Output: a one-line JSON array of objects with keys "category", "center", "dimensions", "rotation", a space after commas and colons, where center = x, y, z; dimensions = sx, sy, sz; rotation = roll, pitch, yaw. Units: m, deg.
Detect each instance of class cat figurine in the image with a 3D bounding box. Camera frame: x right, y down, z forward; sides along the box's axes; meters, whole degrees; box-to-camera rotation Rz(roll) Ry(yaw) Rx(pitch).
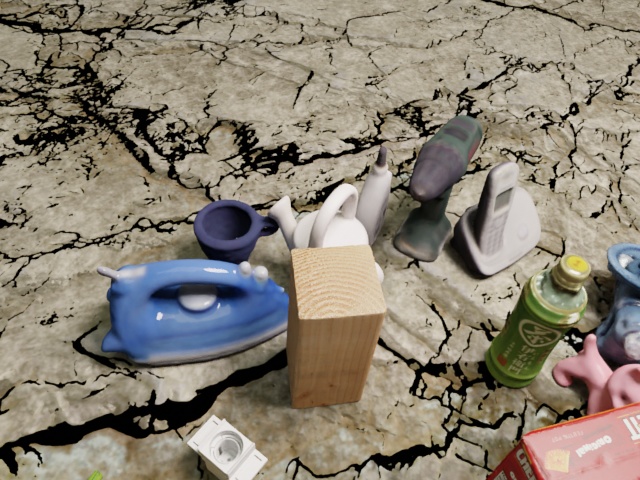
[{"category": "cat figurine", "center": [0.365, 0.172, 0.701], "dimensions": [0.067, 0.118, 0.127], "rotation": [-21, 54, -21]}]

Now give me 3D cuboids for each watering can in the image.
[{"category": "watering can", "center": [0.006, 0.004, 0.759], "dimensions": [0.172, 0.194, 0.101], "rotation": [13, 50, 6]}]

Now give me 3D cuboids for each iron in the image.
[{"category": "iron", "center": [-0.147, 0.069, 0.724], "dimensions": [0.258, 0.141, 0.118], "rotation": [-5, 50, -10]}]

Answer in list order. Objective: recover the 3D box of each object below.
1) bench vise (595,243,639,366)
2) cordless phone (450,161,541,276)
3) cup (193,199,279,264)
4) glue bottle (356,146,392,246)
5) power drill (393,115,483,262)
[{"category": "bench vise", "center": [0.445, 0.058, 0.739], "dimensions": [0.121, 0.220, 0.207], "rotation": [10, 49, 3]}, {"category": "cordless phone", "center": [0.274, -0.047, 0.835], "dimensions": [0.148, 0.185, 0.094], "rotation": [-30, 58, -27]}, {"category": "cup", "center": [-0.116, 0.003, 0.814], "dimensions": [0.118, 0.095, 0.091], "rotation": [-6, 50, -10]}, {"category": "glue bottle", "center": [0.082, -0.070, 0.844], "dimensions": [0.037, 0.173, 0.078], "rotation": [21, 51, 13]}, {"category": "power drill", "center": [0.168, -0.070, 0.829], "dimensions": [0.075, 0.208, 0.230], "rotation": [23, 51, 14]}]
